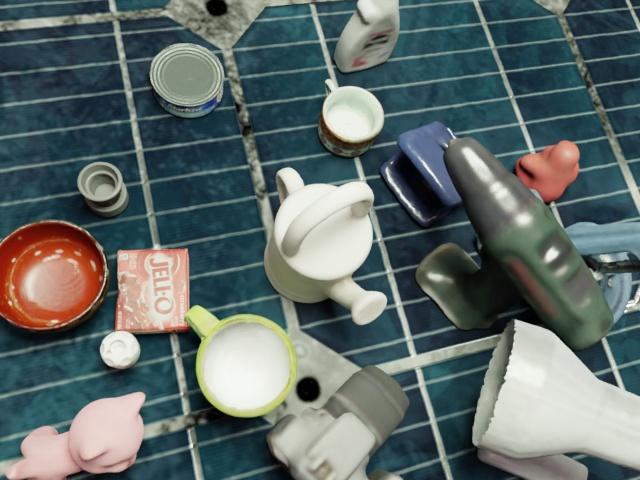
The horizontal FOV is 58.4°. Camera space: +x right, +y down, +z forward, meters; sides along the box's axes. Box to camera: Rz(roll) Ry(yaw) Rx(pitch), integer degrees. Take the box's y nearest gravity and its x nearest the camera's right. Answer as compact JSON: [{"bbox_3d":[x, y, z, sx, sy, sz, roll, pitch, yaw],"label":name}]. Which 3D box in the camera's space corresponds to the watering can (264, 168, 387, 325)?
[{"bbox_3d":[0.007,0.001,0.575,0.173,0.194,0.101,39,70,3],"label":"watering can"}]

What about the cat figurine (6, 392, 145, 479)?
[{"bbox_3d":[-0.212,0.185,0.515,0.128,0.117,0.067,-18,76,-16],"label":"cat figurine"}]

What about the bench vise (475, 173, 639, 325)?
[{"bbox_3d":[0.263,0.014,0.606,0.207,0.219,0.122,36,70,2],"label":"bench vise"}]

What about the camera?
[{"bbox_3d":[0.039,0.203,0.566,0.143,0.100,0.137,45,70,6],"label":"camera"}]

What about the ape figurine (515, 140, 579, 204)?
[{"bbox_3d":[0.290,-0.091,0.714,0.078,0.092,0.076,20,70,-4],"label":"ape figurine"}]

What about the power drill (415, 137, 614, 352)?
[{"bbox_3d":[0.179,0.021,0.594,0.076,0.208,0.229,-41,83,-19],"label":"power drill"}]

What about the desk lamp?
[{"bbox_3d":[0.226,0.171,0.552,0.203,0.213,0.118,23,70,-3],"label":"desk lamp"}]

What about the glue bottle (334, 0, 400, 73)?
[{"bbox_3d":[0.068,-0.267,0.684,0.078,0.173,0.037,-24,78,-17],"label":"glue bottle"}]

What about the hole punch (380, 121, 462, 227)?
[{"bbox_3d":[0.141,-0.089,0.684,0.101,0.091,0.108,-34,81,-19],"label":"hole punch"}]
